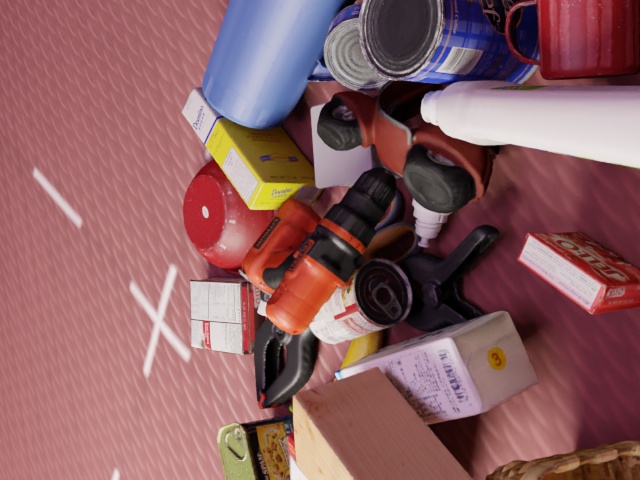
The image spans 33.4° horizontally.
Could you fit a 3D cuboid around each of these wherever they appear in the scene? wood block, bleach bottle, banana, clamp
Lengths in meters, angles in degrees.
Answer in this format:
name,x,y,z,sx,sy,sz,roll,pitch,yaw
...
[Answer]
name,x,y,z,sx,sy,sz,roll,pitch,yaw
wood block,0.061,0.213,0.911,0.206,0.090,0.090,47,146,49
bleach bottle,0.196,-0.099,0.872,0.251,0.102,0.068,12,103,42
banana,0.020,0.158,1.159,0.198,0.037,0.070,-52,55,37
clamp,-0.026,0.101,1.210,0.165,0.036,0.210,24,106,47
clamp,0.124,0.059,1.032,0.172,0.039,0.120,-22,76,56

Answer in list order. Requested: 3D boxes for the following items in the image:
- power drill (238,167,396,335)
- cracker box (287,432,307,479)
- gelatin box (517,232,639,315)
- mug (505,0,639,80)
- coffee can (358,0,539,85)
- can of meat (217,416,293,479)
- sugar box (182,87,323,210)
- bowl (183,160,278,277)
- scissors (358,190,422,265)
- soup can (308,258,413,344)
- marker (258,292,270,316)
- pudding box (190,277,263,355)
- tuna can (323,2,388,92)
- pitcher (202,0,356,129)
name,x,y,z,sx,sy,sz,roll,pitch,yaw
power drill,-0.007,0.001,1.086,0.184,0.057,0.188,-53,15,-6
cracker box,0.045,0.300,1.059,0.164,0.072,0.214,36,142,43
gelatin box,0.222,0.025,0.890,0.089,0.073,0.030,40,120,41
mug,0.210,-0.174,0.879,0.117,0.093,0.081,0,97,25
coffee can,0.119,-0.188,0.949,0.103,0.140,0.103,3,94,49
can of meat,-0.061,0.255,1.221,0.058,0.083,0.102,-30,70,46
sugar box,-0.077,-0.107,1.218,0.176,0.093,0.048,55,129,32
bowl,-0.119,-0.034,1.299,0.162,0.055,0.162,3,94,49
scissors,0.024,0.007,1.136,0.202,0.016,0.096,-18,69,36
soup can,0.036,0.063,1.067,0.102,0.068,0.068,-28,71,56
marker,-0.046,0.026,1.199,0.020,0.020,0.121,23,101,46
pudding box,-0.115,0.092,1.312,0.114,0.039,0.090,0,91,47
tuna can,0.047,-0.193,1.075,0.086,0.086,0.033,-52,13,37
pitcher,-0.030,-0.235,1.144,0.243,0.144,0.149,-61,37,36
